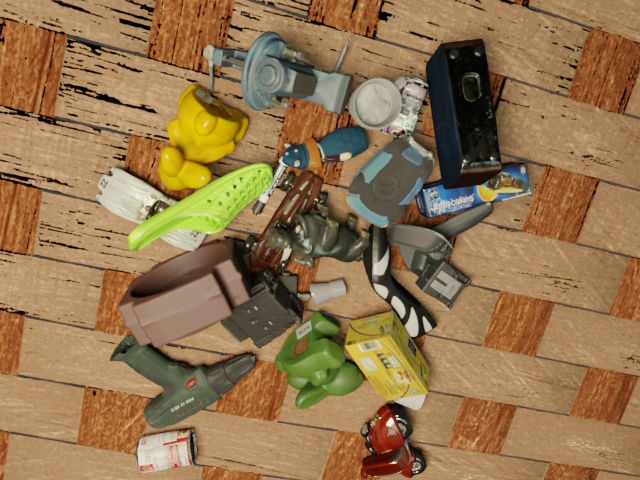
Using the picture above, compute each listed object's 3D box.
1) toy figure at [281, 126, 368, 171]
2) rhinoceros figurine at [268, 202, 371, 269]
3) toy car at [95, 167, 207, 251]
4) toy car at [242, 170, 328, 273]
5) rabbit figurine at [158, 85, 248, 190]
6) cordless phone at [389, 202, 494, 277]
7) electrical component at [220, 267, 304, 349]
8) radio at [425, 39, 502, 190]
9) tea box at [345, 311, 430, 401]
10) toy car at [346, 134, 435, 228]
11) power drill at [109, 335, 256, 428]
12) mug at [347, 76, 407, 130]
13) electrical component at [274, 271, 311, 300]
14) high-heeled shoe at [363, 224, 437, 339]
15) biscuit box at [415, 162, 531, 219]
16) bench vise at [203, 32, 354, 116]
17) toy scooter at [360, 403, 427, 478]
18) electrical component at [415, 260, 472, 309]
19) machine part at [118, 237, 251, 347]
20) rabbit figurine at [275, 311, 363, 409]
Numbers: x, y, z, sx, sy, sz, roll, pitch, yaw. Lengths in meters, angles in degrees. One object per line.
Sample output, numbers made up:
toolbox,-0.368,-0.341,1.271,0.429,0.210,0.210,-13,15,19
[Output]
toy figure,0.007,-0.156,0.944,0.154,0.064,0.057,-18,119,-4
rhinoceros figurine,-0.002,-0.003,0.945,0.190,0.073,0.112,8,121,-36
toy car,-0.290,-0.053,0.936,0.201,0.056,0.073,31,98,-13
toy car,-0.063,-0.031,0.972,0.089,0.053,0.202,32,99,-11
rabbit figurine,-0.207,-0.145,0.890,0.122,0.162,0.173,31,116,-25
cordless phone,0.222,-0.018,0.945,0.184,0.146,0.089,-30,70,12
electrical component,-0.114,0.131,0.984,0.134,0.058,0.114,-35,109,20
radio,0.237,-0.207,0.896,0.073,0.131,0.229,-9,87,-2
tea box,0.130,0.221,1.015,0.098,0.068,0.169,-17,122,26
toy car,0.121,-0.112,0.947,0.109,0.103,0.161,33,108,-11
power drill,-0.265,0.231,1.002,0.232,0.086,0.207,-40,112,6
mug,0.093,-0.238,0.912,0.080,0.107,0.109,43,91,-16
electrical component,-0.064,0.091,1.014,0.094,0.021,0.063,3,103,0
high-heeled shoe,0.158,0.075,1.011,0.145,0.086,0.248,-3,109,-8
biscuit box,0.280,-0.093,0.993,0.203,0.063,0.059,-15,103,-4
bench vise,-0.074,-0.272,0.867,0.241,0.223,0.128,23,120,20
toy scooter,0.133,0.423,1.096,0.135,0.075,0.183,-21,110,0
electrical component,0.222,0.069,1.033,0.119,0.048,0.075,37,96,-15
machine part,-0.219,0.084,0.903,0.201,0.201,0.087,-25,108,-1
rabbit figurine,0.008,0.251,1.019,0.159,0.121,0.170,-41,120,8
